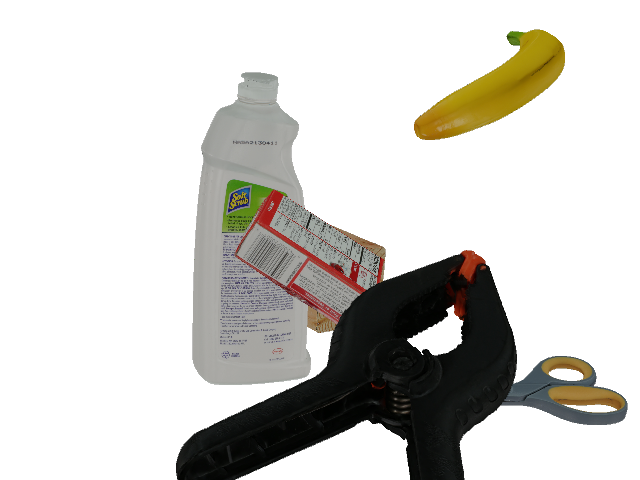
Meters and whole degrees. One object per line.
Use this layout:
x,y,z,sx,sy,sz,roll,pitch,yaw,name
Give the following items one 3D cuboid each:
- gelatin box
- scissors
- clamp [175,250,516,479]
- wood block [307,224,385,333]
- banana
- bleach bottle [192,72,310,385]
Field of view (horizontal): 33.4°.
-0.005,0.012,0.663,0.089,0.030,0.073,34,19,-6,gelatin box
0.165,0.124,0.931,0.201,0.016,0.096,8,27,1,scissors
0.038,0.069,0.433,0.120,0.039,0.171,31,51,22,clamp
-0.027,0.028,1.243,0.090,0.090,0.206,-8,20,-36,wood block
0.144,-0.123,0.828,0.070,0.037,0.197,-11,21,39,banana
-0.050,-0.009,0.865,0.102,0.251,0.068,-2,21,-21,bleach bottle
